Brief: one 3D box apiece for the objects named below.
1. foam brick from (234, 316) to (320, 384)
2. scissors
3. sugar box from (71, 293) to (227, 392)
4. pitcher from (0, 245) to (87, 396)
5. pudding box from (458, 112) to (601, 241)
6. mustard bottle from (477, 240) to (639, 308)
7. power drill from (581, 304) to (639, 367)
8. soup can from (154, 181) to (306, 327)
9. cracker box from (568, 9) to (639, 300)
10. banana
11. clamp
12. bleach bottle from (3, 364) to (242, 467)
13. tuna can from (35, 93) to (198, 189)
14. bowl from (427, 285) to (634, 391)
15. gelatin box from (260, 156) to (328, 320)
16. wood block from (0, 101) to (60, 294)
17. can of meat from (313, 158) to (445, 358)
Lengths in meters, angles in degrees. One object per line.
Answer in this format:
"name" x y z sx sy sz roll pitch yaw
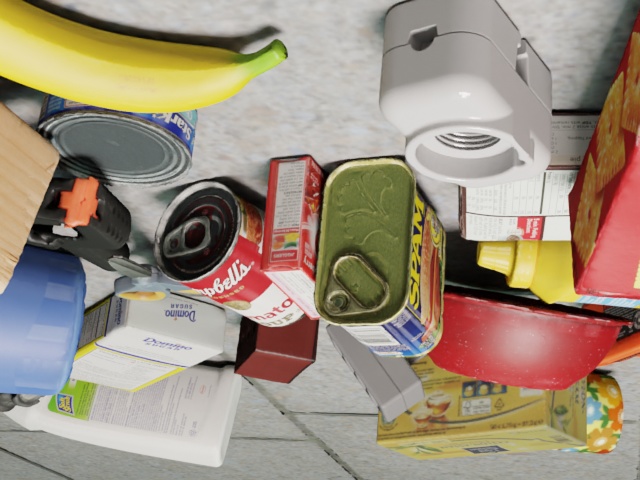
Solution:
"foam brick" -0.036 0.082 0.885 0.051 0.053 0.078 11 155 -14
"scissors" -0.106 0.026 0.761 0.096 0.016 0.202 -2 171 -13
"sugar box" -0.164 0.089 0.944 0.093 0.048 0.177 19 150 -30
"pitcher" -0.303 0.055 0.780 0.242 0.145 0.149 10 162 -19
"pudding box" 0.133 -0.034 0.589 0.113 0.039 0.090 -1 154 8
"mustard bottle" 0.194 0.017 0.663 0.191 0.058 0.096 6 178 1
"power drill" 0.292 0.076 0.793 0.187 0.057 0.185 10 155 -16
"soup can" -0.051 0.012 0.702 0.069 0.068 0.102 -9 154 31
"cracker box" 0.209 -0.050 0.445 0.164 0.072 0.214 5 146 1
"banana" -0.118 -0.097 0.507 0.197 0.037 0.070 11 135 -18
"clamp" -0.167 -0.011 0.676 0.164 0.036 0.210 17 169 -31
"bleach bottle" -0.210 0.153 1.061 0.251 0.102 0.068 11 152 4
"tuna can" -0.110 -0.062 0.584 0.086 0.033 0.086 5 157 2
"bowl" 0.128 0.066 0.731 0.162 0.055 0.162 9 -179 0
"gelatin box" -0.004 0.001 0.657 0.030 0.073 0.089 -5 155 21
"wood block" -0.234 -0.060 0.500 0.090 0.090 0.206 -7 145 33
"can of meat" 0.040 0.014 0.644 0.057 0.102 0.083 -3 158 21
